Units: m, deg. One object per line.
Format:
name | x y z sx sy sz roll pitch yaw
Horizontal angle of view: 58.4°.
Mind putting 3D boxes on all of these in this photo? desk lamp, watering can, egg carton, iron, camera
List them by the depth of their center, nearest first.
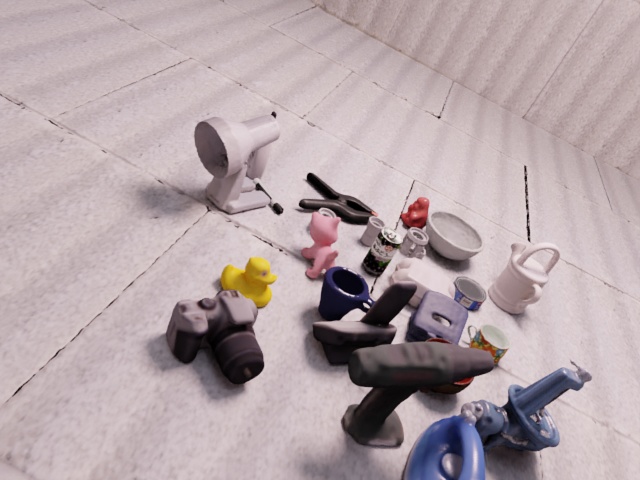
iron | 0.205 0.343 0.870 0.118 0.141 0.258 25 33 -4
camera | -0.151 0.153 0.909 0.144 0.100 0.136 -1 42 -36
desk lamp | -0.178 -0.170 1.225 0.117 0.213 0.204 44 36 23
egg carton | 0.229 0.105 1.276 0.150 0.069 0.107 30 33 3
watering can | 0.501 0.076 1.398 0.101 0.194 0.172 1 41 -34

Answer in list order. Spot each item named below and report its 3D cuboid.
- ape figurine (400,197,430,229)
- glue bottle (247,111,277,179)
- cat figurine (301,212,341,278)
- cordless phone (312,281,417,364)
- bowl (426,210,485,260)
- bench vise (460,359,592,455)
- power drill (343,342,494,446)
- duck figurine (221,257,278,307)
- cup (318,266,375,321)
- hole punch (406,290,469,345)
ape figurine | 0.261 -0.077 1.526 0.076 0.092 0.078 36 34 12
glue bottle | -0.138 -0.235 1.380 0.037 0.173 0.078 6 39 -30
cat figurine | 0.011 0.004 1.213 0.067 0.117 0.127 9 37 -26
cordless phone | 0.083 0.133 1.028 0.148 0.185 0.094 2 41 -34
bowl | 0.340 0.000 1.495 0.168 0.074 0.167 19 34 -13
bench vise | 0.350 0.293 0.970 0.208 0.219 0.121 -1 43 -36
power drill | 0.135 0.236 0.903 0.230 0.208 0.075 11 37 -24
duck figurine | -0.127 0.066 1.058 0.104 0.086 0.077 27 33 -2
cup | 0.047 0.120 1.102 0.117 0.095 0.092 36 34 13
hole punch | 0.243 0.173 1.174 0.108 0.091 0.101 28 33 1
